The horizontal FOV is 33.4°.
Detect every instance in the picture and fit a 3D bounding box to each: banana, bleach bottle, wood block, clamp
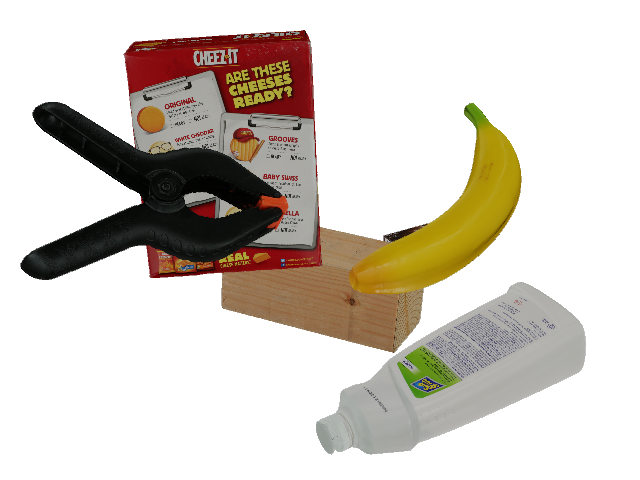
[{"bbox_3d":[0.092,-0.018,0.733,0.070,0.037,0.197,24,50,16],"label":"banana"},{"bbox_3d":[0.106,0.119,0.931,0.250,0.068,0.103,-20,33,-23],"label":"bleach bottle"},{"bbox_3d":[0.002,0.044,1.174,0.206,0.091,0.090,13,25,21],"label":"wood block"},{"bbox_3d":[-0.108,-0.035,0.684,0.171,0.120,0.039,-2,-18,-23],"label":"clamp"}]

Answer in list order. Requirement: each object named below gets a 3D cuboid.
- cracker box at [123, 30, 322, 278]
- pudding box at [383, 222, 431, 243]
[{"bbox_3d":[-0.085,-0.079,0.984,0.164,0.214,0.072,-4,20,-2],"label":"cracker box"},{"bbox_3d":[0.164,0.010,1.605,0.113,0.039,0.090,-17,27,-20],"label":"pudding box"}]
